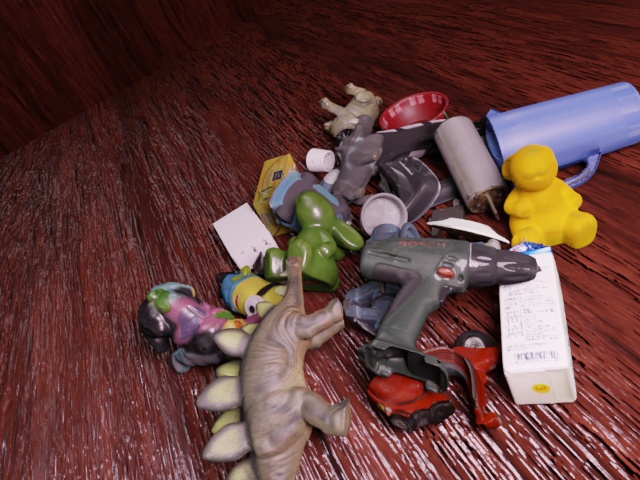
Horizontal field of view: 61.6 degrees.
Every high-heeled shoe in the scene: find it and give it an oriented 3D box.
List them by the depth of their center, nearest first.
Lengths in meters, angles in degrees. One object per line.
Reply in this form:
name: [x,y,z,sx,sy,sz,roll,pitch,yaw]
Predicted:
high-heeled shoe: [0.185,-0.205,1.170,0.249,0.086,0.145,-8,10,46]

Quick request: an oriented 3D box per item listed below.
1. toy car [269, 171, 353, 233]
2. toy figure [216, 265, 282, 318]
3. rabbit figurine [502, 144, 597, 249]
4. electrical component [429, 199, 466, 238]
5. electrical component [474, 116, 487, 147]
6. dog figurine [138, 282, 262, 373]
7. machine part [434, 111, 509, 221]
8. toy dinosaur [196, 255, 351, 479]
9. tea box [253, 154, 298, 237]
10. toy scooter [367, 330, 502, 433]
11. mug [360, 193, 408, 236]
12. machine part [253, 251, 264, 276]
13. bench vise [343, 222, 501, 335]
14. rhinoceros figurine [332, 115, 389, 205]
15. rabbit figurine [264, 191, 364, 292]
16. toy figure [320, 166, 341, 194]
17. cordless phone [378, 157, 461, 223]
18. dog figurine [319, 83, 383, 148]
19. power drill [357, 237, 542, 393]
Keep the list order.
toy car: [-0.020,-0.056,1.068,0.109,0.162,0.103,-58,3,-13]
toy figure: [-0.120,0.100,0.970,0.089,0.082,0.180,-41,35,-19]
rabbit figurine: [0.336,-0.079,0.816,0.122,0.173,0.162,-14,42,24]
electrical component: [0.228,-0.038,0.962,0.063,0.021,0.094,-8,40,26]
electrical component: [0.343,-0.207,1.052,0.119,0.074,0.048,-20,36,17]
dog figurine: [-0.178,0.141,0.883,0.219,0.191,0.108,-16,28,42]
machine part: [0.267,-0.136,0.958,0.079,0.079,0.243,-22,58,8]
toy dinosaur: [-0.056,0.223,0.716,0.199,0.105,0.471,-5,58,6]
tea box: [-0.086,-0.100,1.180,0.068,0.098,0.170,-14,36,17]
toy scooter: [0.155,0.193,0.682,0.184,0.075,0.135,-20,37,3]
mug: [0.110,-0.030,0.978,0.081,0.109,0.107,5,4,-1]
machine part: [-0.070,0.055,1.028,0.139,0.039,0.084,4,51,34]
bench vise: [0.154,0.057,0.815,0.241,0.128,0.224,-15,40,24]
rhinoceros figurine: [0.079,-0.161,1.102,0.112,0.073,0.190,14,86,32]
rabbit figurine: [-0.002,-0.003,0.942,0.121,0.159,0.170,-26,53,57]
toy figure: [0.011,-0.103,1.155,0.154,0.057,0.064,-40,21,-13]
cordless phone: [0.216,-0.118,1.038,0.184,0.088,0.147,-18,35,-6]
dog figurine: [0.099,-0.271,1.288,0.172,0.121,0.191,-30,50,2]
power drill: [0.148,0.081,0.680,0.232,0.085,0.207,11,58,20]
